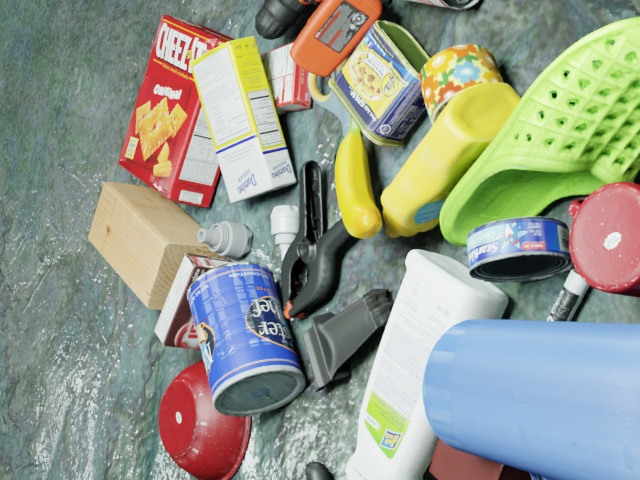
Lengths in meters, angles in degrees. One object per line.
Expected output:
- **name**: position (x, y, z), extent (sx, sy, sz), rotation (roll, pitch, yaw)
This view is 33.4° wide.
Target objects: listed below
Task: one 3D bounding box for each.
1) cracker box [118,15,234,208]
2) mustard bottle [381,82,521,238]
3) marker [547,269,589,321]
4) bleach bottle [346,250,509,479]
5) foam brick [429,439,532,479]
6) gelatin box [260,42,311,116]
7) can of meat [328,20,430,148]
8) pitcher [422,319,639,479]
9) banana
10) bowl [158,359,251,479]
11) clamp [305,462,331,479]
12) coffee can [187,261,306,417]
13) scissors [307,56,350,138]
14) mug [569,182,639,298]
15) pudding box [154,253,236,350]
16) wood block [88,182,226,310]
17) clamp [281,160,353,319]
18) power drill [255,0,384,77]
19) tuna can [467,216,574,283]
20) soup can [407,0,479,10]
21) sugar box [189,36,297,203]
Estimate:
- **cracker box**: position (-0.177, -0.169, 1.384), extent (0.164, 0.071, 0.214), rotation (33, 109, 50)
- **mustard bottle**: position (0.106, -0.059, 0.963), extent (0.058, 0.096, 0.192), rotation (50, 141, 12)
- **marker**: position (0.192, 0.080, 0.890), extent (0.020, 0.020, 0.121), rotation (44, 118, 47)
- **bleach bottle**: position (0.079, 0.142, 0.976), extent (0.103, 0.067, 0.251), rotation (38, 110, 50)
- **foam brick**: position (0.141, 0.194, 0.909), extent (0.078, 0.051, 0.053), rotation (35, 111, 51)
- **gelatin box**: position (-0.042, -0.186, 1.244), extent (0.089, 0.030, 0.073), rotation (-6, 77, 53)
- **can of meat**: position (0.067, -0.157, 1.065), extent (0.084, 0.057, 0.102), rotation (-53, 53, 29)
- **pitcher**: position (0.193, 0.130, 0.779), extent (0.243, 0.145, 0.149), rotation (1, 51, 51)
- **banana**: position (0.035, -0.049, 1.037), extent (0.198, 0.037, 0.069), rotation (-97, 0, -53)
- **bowl**: position (-0.149, 0.215, 1.286), extent (0.162, 0.055, 0.162), rotation (-14, 73, 51)
- **clamp**: position (0.010, 0.350, 1.063), extent (0.210, 0.036, 0.165), rotation (49, 122, 45)
- **coffee can**: position (-0.083, 0.109, 1.179), extent (0.103, 0.102, 0.140), rotation (-47, 49, 38)
- **scissors**: position (0.021, -0.122, 1.154), extent (0.096, 0.016, 0.202), rotation (-3, 82, 46)
- **mug**: position (0.234, -0.003, 0.798), extent (0.117, 0.081, 0.093), rotation (43, 117, 48)
- **pudding box**: position (-0.135, 0.076, 1.266), extent (0.039, 0.089, 0.113), rotation (41, 115, 49)
- **wood block**: position (-0.215, 0.007, 1.386), extent (0.206, 0.090, 0.091), rotation (39, 115, 49)
- **clamp**: position (-0.008, 0.001, 1.153), extent (0.120, 0.039, 0.172), rotation (53, 125, 46)
- **power drill**: position (-0.005, -0.255, 1.144), extent (0.185, 0.057, 0.187), rotation (-49, 32, 28)
- **tuna can**: position (0.165, 0.009, 0.885), extent (0.086, 0.086, 0.034), rotation (-23, 64, 49)
- **soup can**: position (0.106, -0.262, 1.031), extent (0.102, 0.068, 0.068), rotation (28, 105, 52)
- **sugar box**: position (-0.090, -0.138, 1.241), extent (0.094, 0.048, 0.176), rotation (-14, 95, 53)
